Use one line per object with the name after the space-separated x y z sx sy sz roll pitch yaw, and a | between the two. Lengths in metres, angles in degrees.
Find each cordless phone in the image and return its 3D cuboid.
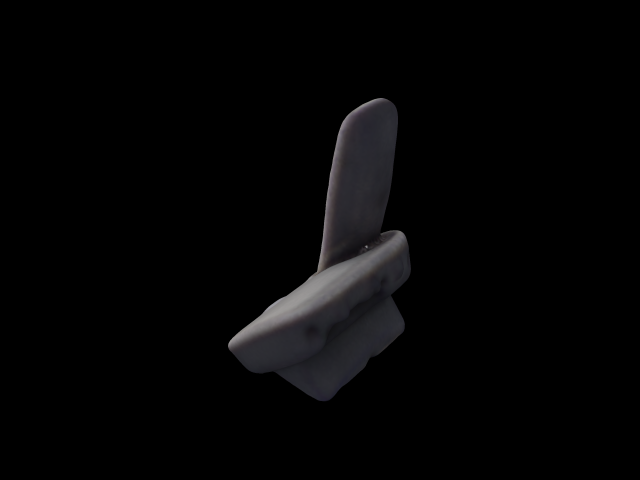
0.004 0.001 0.400 0.093 0.185 0.148 19 36 29 | cordless phone
